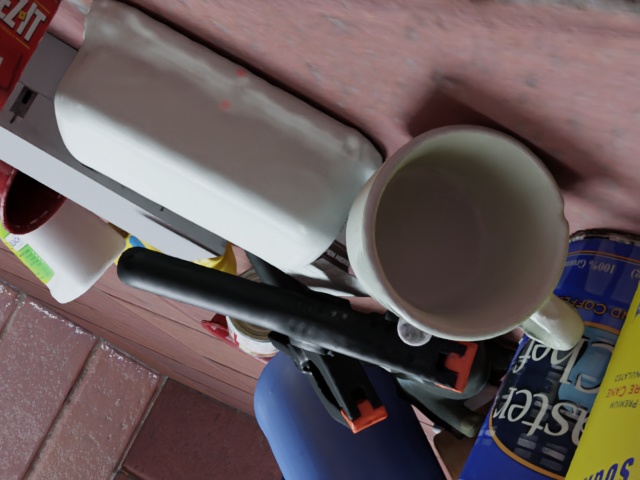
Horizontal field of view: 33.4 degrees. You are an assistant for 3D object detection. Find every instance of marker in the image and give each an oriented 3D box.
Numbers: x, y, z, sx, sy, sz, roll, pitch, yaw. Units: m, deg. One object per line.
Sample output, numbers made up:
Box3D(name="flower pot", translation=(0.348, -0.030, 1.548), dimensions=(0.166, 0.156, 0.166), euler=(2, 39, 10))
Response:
Box3D(name="marker", translation=(0.057, 0.034, 0.614), dimensions=(0.020, 0.020, 0.121), euler=(27, -166, 0))

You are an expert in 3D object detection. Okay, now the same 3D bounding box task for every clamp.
Box3D(name="clamp", translation=(-0.009, 0.047, 0.643), dimensions=(0.210, 0.036, 0.164), euler=(15, 178, 37))
Box3D(name="clamp", translation=(-0.008, 0.069, 0.783), dimensions=(0.172, 0.039, 0.120), euler=(41, 158, 51))

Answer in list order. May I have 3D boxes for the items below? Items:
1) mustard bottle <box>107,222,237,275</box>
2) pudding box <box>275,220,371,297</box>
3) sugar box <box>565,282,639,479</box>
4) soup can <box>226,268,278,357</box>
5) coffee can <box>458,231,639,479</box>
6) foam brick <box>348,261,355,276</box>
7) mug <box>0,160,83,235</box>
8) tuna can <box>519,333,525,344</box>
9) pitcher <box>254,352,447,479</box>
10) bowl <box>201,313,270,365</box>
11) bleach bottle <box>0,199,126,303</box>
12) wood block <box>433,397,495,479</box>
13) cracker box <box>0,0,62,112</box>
Box3D(name="mustard bottle", translation=(-0.119, 0.010, 0.895), dimensions=(0.096, 0.058, 0.192), euler=(46, 161, -17))
Box3D(name="pudding box", translation=(-0.005, 0.001, 0.676), dimensions=(0.090, 0.039, 0.114), euler=(31, 168, -17))
Box3D(name="sugar box", translation=(0.126, 0.073, 0.382), dimensions=(0.048, 0.176, 0.093), euler=(26, 168, 1))
Box3D(name="soup can", translation=(-0.050, 0.065, 0.946), dimensions=(0.068, 0.068, 0.102), euler=(27, 167, 3))
Box3D(name="coffee can", translation=(0.131, 0.081, 0.485), dimensions=(0.103, 0.140, 0.103), euler=(26, 167, 6))
Box3D(name="foam brick", translation=(0.059, 0.006, 0.535), dimensions=(0.078, 0.053, 0.051), euler=(25, 167, 7))
Box3D(name="mug", translation=(-0.225, -0.065, 0.782), dimensions=(0.081, 0.093, 0.117), euler=(29, -159, 13))
Box3D(name="tuna can", translation=(0.156, 0.060, 0.589), dimensions=(0.086, 0.033, 0.086), euler=(26, 167, 6))
Box3D(name="pitcher", translation=(0.029, 0.195, 0.869), dimensions=(0.243, 0.145, 0.149), euler=(-120, 6, -62))
Box3D(name="bowl", translation=(-0.037, 0.098, 1.076), dimensions=(0.162, 0.055, 0.162), euler=(26, 167, 6))
Box3D(name="bleach bottle", translation=(-0.274, -0.057, 0.868), dimensions=(0.250, 0.068, 0.103), euler=(44, 157, -12))
Box3D(name="wood block", translation=(0.152, 0.181, 0.774), dimensions=(0.091, 0.090, 0.206), euler=(57, -179, -3))
Box3D(name="cracker box", translation=(-0.249, -0.061, 0.534), dimensions=(0.164, 0.213, 0.072), euler=(19, 167, 32))
